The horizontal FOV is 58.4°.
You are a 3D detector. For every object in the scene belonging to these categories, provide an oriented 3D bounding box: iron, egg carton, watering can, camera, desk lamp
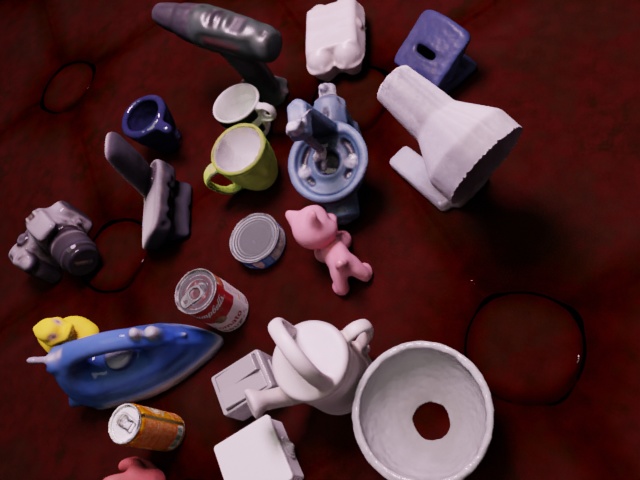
[{"bbox_3d":[-0.288,0.164,0.846,0.258,0.142,0.118,-19,60,14],"label":"iron"},{"bbox_3d":[0.028,-0.351,0.997,0.107,0.070,0.150,-10,63,19],"label":"egg carton"},{"bbox_3d":[-0.012,0.156,0.701,0.100,0.195,0.173,28,79,31],"label":"watering can"},{"bbox_3d":[-0.468,0.015,1.018,0.136,0.101,0.143,36,84,32],"label":"camera"},{"bbox_3d":[0.160,-0.123,0.747,0.118,0.214,0.202,-44,57,-1],"label":"desk lamp"}]

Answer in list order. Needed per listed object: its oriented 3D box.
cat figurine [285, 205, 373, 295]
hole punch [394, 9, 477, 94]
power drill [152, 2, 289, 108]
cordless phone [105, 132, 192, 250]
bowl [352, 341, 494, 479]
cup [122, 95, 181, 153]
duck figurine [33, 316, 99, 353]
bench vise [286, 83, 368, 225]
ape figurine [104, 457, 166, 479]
[{"bbox_3d":[0.007,0.003,0.810,0.067,0.118,0.127,-36,58,4],"label":"cat figurine"},{"bbox_3d":[0.176,-0.284,0.889,0.101,0.091,0.108,-43,57,0],"label":"hole punch"},{"bbox_3d":[-0.149,-0.313,0.972,0.228,0.209,0.076,16,74,29],"label":"power drill"},{"bbox_3d":[-0.297,-0.079,0.939,0.094,0.185,0.147,-17,61,15],"label":"cordless phone"},{"bbox_3d":[0.127,0.211,0.686,0.167,0.075,0.167,-9,63,19],"label":"bowl"},{"bbox_3d":[-0.289,-0.199,1.046,0.117,0.095,0.092,27,79,31],"label":"cup"},{"bbox_3d":[-0.432,0.156,0.945,0.104,0.086,0.077,-5,65,21],"label":"duck figurine"},{"bbox_3d":[-0.007,-0.149,0.827,0.121,0.220,0.207,-26,59,10],"label":"bench vise"},{"bbox_3d":[-0.262,0.338,0.783,0.076,0.092,0.078,-4,65,22],"label":"ape figurine"}]
